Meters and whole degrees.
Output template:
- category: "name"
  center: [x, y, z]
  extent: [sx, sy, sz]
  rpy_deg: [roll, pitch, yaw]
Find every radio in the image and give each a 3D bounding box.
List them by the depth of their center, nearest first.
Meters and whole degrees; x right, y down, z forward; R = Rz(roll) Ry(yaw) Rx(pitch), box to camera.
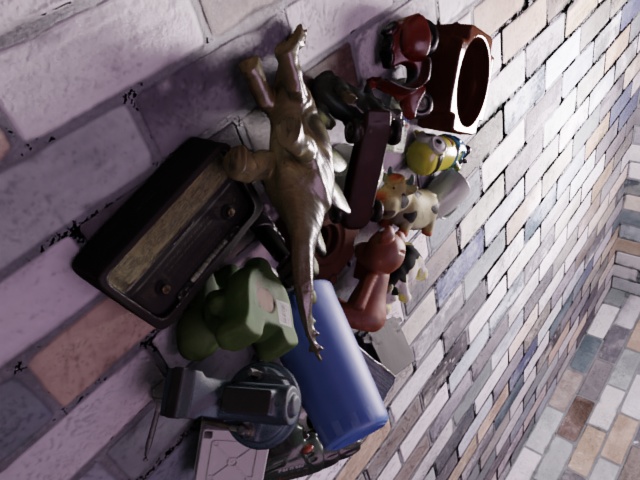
- category: "radio"
  center: [-0.181, -0.009, 0.682]
  extent: [0.229, 0.073, 0.131]
  rpy_deg: [-52, 139, -21]

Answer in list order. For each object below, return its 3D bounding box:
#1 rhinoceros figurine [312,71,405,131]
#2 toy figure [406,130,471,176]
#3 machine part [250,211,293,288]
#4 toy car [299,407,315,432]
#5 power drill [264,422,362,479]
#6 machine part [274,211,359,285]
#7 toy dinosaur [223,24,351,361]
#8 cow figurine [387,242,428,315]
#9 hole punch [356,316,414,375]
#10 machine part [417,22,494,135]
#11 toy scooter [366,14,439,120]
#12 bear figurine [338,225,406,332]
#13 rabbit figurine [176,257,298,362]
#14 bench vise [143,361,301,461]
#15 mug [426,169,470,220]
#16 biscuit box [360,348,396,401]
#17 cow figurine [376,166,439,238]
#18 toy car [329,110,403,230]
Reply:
- category: "rhinoceros figurine"
  center: [0.065, -0.207, 0.877]
  extent: [0.190, 0.112, 0.073]
  rpy_deg: [16, 125, -38]
- category: "toy figure"
  center: [0.252, -0.180, 1.132]
  extent: [0.180, 0.082, 0.089]
  rpy_deg: [-10, 112, -51]
- category: "machine part"
  center: [-0.066, 0.008, 0.786]
  extent: [0.039, 0.139, 0.084]
  rpy_deg: [-30, 134, -8]
- category: "toy car"
  center: [0.015, 0.313, 1.081]
  extent: [0.202, 0.056, 0.073]
  rpy_deg: [-29, 121, -42]
- category: "power drill"
  center: [-0.037, 0.332, 0.966]
  extent: [0.232, 0.086, 0.207]
  rpy_deg: [-14, 118, -18]
- category: "machine part"
  center: [-0.002, -0.003, 0.920]
  extent: [0.179, 0.056, 0.179]
  rpy_deg: [-23, 121, -44]
- category: "toy dinosaur"
  center: [-0.027, -0.089, 0.709]
  extent: [0.198, 0.105, 0.471]
  rpy_deg: [39, 48, -54]
- category: "cow figurine"
  center: [0.161, 0.082, 1.146]
  extent: [0.167, 0.068, 0.098]
  rpy_deg: [-44, 130, -34]
- category: "hole punch"
  center: [0.128, 0.235, 1.174]
  extent: [0.142, 0.092, 0.115]
  rpy_deg: [-19, 88, -42]
- category: "machine part"
  center: [0.267, -0.315, 1.070]
  extent: [0.201, 0.087, 0.201]
  rpy_deg: [-10, 110, -55]
- category: "toy scooter"
  center: [0.139, -0.304, 0.942]
  extent: [0.135, 0.075, 0.183]
  rpy_deg: [-4, 100, -26]
- category: "bear figurine"
  center: [0.081, 0.066, 0.992]
  extent: [0.120, 0.132, 0.195]
  rpy_deg: [8, 92, -67]
- category: "rabbit figurine"
  center: [-0.139, 0.100, 0.738]
  extent: [0.121, 0.170, 0.159]
  rpy_deg: [21, 48, -55]
- category: "bench vise"
  center: [-0.115, 0.239, 0.779]
  extent: [0.240, 0.224, 0.129]
  rpy_deg: [45, 35, -61]
- category: "mug"
  center: [0.272, -0.089, 1.204]
  extent: [0.107, 0.081, 0.109]
  rpy_deg: [-40, 140, -18]
- category: "biscuit box"
  center: [0.057, 0.235, 1.037]
  extent: [0.202, 0.059, 0.063]
  rpy_deg: [44, 68, -27]
- category: "cow figurine"
  center: [0.174, -0.074, 1.080]
  extent: [0.195, 0.086, 0.127]
  rpy_deg: [1, 111, -48]
- category: "toy car"
  center: [0.069, -0.109, 0.848]
  extent: [0.089, 0.053, 0.202]
  rpy_deg: [-2, 120, -21]
